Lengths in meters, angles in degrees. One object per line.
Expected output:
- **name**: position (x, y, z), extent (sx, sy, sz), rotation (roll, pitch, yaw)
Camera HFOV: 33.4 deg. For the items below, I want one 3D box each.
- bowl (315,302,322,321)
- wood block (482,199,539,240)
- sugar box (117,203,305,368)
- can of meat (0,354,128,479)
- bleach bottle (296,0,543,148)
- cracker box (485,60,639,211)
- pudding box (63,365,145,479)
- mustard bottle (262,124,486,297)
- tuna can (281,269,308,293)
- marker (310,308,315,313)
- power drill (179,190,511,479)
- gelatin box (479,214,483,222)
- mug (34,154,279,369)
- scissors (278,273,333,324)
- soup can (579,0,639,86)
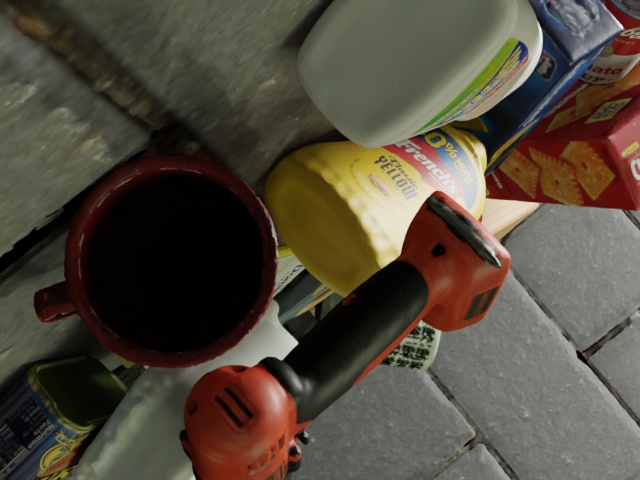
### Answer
- **bowl**: position (0.054, 0.049, 1.115), extent (0.162, 0.055, 0.162), rotation (-24, 153, -13)
- **wood block**: position (0.110, -0.018, 0.991), extent (0.091, 0.090, 0.205), rotation (-44, 169, 34)
- **sugar box**: position (-0.062, 0.021, 0.671), extent (0.093, 0.048, 0.176), rotation (-43, 173, 17)
- **can of meat**: position (-0.175, 0.120, 0.673), extent (0.084, 0.057, 0.102), rotation (-43, 170, 10)
- **bleach bottle**: position (0.077, -0.104, 0.567), extent (0.103, 0.068, 0.250), rotation (-44, 172, 22)
- **cracker box**: position (0.232, -0.099, 0.879), extent (0.164, 0.072, 0.214), rotation (-35, -161, -18)
- **pudding box**: position (-0.157, 0.156, 0.798), extent (0.113, 0.090, 0.039), rotation (-33, 169, -30)
- **mustard bottle**: position (0.054, -0.034, 0.689), extent (0.191, 0.096, 0.058), rotation (-27, 162, -48)
- **tuna can**: position (-0.005, 0.001, 0.816), extent (0.086, 0.034, 0.086), rotation (-38, 170, -8)
- **marker**: position (0.032, 0.037, 1.159), extent (0.121, 0.020, 0.020), rotation (-44, 169, 25)
- **power drill**: position (0.011, 0.070, 0.561), extent (0.187, 0.057, 0.184), rotation (-41, 164, -17)
- **gelatin box**: position (0.064, -0.029, 0.770), extent (0.073, 0.089, 0.030), rotation (-31, 168, -38)
- **mug**: position (-0.075, 0.016, 0.497), extent (0.117, 0.093, 0.081), rotation (-20, 175, -1)
- **scissors**: position (-0.037, 0.056, 0.800), extent (0.201, 0.016, 0.096), rotation (-31, 167, -37)
- **soup can**: position (0.220, -0.166, 0.786), extent (0.068, 0.068, 0.102), rotation (-36, 170, -17)
